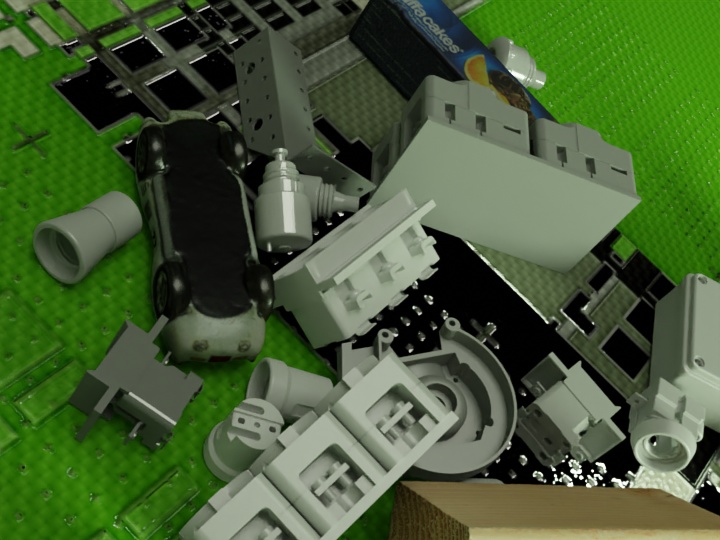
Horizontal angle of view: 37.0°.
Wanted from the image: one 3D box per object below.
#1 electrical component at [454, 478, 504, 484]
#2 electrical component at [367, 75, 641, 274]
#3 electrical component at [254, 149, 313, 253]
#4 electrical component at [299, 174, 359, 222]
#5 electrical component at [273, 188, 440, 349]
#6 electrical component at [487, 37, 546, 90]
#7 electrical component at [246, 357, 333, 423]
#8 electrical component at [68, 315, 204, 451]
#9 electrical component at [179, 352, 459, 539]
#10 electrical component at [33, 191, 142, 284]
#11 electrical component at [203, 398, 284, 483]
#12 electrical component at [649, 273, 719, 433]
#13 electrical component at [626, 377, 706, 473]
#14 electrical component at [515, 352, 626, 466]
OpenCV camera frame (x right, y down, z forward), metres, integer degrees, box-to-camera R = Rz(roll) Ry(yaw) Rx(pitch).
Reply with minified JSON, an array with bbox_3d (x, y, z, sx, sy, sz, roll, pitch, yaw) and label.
[{"bbox_3d":[0.063,0.156,0.704,0.078,0.040,0.040,7,54,-25],"label":"electrical component"},{"bbox_3d":[0.113,-0.076,0.861,0.186,0.105,0.060,18,50,-17],"label":"electrical component"},{"bbox_3d":[-0.055,-0.048,0.762,0.040,0.040,0.078,5,71,-27],"label":"electrical component"},{"bbox_3d":[-0.031,-0.052,0.799,0.061,0.035,0.035,8,50,2],"label":"electrical component"},{"bbox_3d":[0.000,0.000,0.767,0.121,0.079,0.063,-39,103,-42],"label":"electrical component"},{"bbox_3d":[0.145,-0.186,1.003,0.062,0.048,0.048,16,50,-27],"label":"electrical component"},{"bbox_3d":[-0.046,0.081,0.699,0.046,0.040,0.040,17,50,-25],"label":"electrical component"},{"bbox_3d":[-0.134,0.072,0.654,0.064,0.042,0.081,36,48,-7],"label":"electrical component"},{"bbox_3d":[-0.025,0.121,0.614,0.150,0.089,0.061,-41,80,-21],"label":"electrical component"},{"bbox_3d":[-0.175,-0.025,0.703,0.044,0.044,0.065,43,42,5],"label":"electrical component"},{"bbox_3d":[-0.071,0.104,0.662,0.040,0.046,0.040,15,51,-20],"label":"electrical component"},{"bbox_3d":[0.301,0.074,0.890,0.109,0.056,0.108,27,48,-10],"label":"electrical component"},{"bbox_3d":[0.234,0.121,0.825,0.066,0.048,0.055,34,39,-4],"label":"electrical component"},{"bbox_3d":[0.148,0.107,0.789,0.064,0.042,0.081,-30,74,-40],"label":"electrical component"}]
